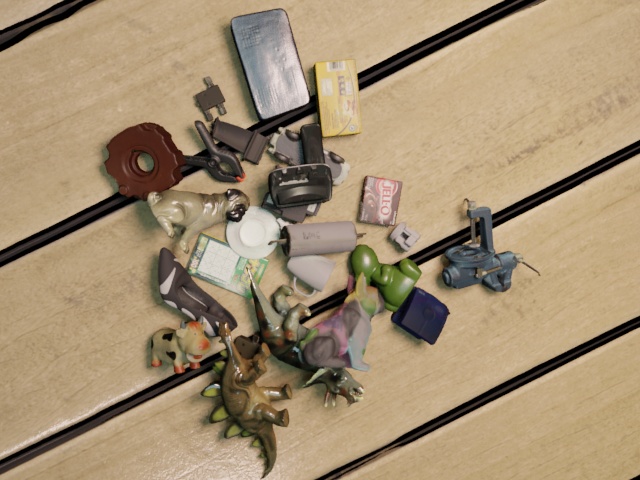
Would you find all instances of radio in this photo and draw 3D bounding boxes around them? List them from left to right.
[{"bbox_3d":[-0.111,-0.397,1.224,0.131,0.073,0.229,-17,102,-4],"label":"radio"}]

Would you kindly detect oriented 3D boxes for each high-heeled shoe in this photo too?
[{"bbox_3d":[-0.288,0.126,1.272,0.145,0.086,0.248,-4,119,15],"label":"high-heeled shoe"}]

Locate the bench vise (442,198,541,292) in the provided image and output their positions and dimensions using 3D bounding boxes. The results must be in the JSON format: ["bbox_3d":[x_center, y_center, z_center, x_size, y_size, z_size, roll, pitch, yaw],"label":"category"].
[{"bbox_3d":[0.401,0.017,1.315,0.224,0.129,0.240,-10,106,-3],"label":"bench vise"}]

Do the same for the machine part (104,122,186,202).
[{"bbox_3d":[-0.399,-0.176,1.222,0.179,0.056,0.179,1,105,5],"label":"machine part"}]

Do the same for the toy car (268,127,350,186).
[{"bbox_3d":[-0.025,-0.196,1.273,0.202,0.056,0.073,26,102,-8],"label":"toy car"}]

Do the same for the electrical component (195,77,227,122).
[{"bbox_3d":[-0.256,-0.327,1.245,0.063,0.021,0.094,-24,101,-1],"label":"electrical component"}]

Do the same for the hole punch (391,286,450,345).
[{"bbox_3d":[0.256,0.189,1.345,0.142,0.092,0.115,34,91,-6],"label":"hole punch"}]

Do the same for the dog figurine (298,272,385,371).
[{"bbox_3d":[0.052,0.179,1.213,0.191,0.108,0.219,10,76,-15],"label":"dog figurine"}]

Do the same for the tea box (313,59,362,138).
[{"bbox_3d":[0.041,-0.326,1.251,0.098,0.068,0.169,-5,101,-4],"label":"tea box"}]

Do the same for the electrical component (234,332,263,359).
[{"bbox_3d":[-0.175,0.277,1.340,0.078,0.045,0.102,16,95,21],"label":"electrical component"}]

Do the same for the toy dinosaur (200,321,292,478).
[{"bbox_3d":[-0.169,0.404,1.314,0.199,0.105,0.470,-14,108,17],"label":"toy dinosaur"}]

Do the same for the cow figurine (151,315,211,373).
[{"bbox_3d":[-0.324,0.241,1.257,0.085,0.195,0.127,-10,95,-47],"label":"cow figurine"}]

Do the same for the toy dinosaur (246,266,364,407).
[{"bbox_3d":[-0.060,0.246,1.313,0.405,0.131,0.192,36,94,-3],"label":"toy dinosaur"}]

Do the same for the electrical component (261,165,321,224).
[{"bbox_3d":[-0.061,-0.105,1.282,0.134,0.058,0.114,22,98,-9],"label":"electrical component"}]

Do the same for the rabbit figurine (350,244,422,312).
[{"bbox_3d":[0.144,0.086,1.321,0.170,0.121,0.159,34,102,8],"label":"rabbit figurine"}]

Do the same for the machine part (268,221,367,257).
[{"bbox_3d":[-0.003,-0.004,1.272,0.243,0.079,0.079,-4,100,-21],"label":"machine part"}]

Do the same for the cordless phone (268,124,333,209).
[{"bbox_3d":[-0.049,-0.169,1.214,0.147,0.089,0.184,-8,89,-3],"label":"cordless phone"}]

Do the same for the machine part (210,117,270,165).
[{"bbox_3d":[-0.192,-0.235,1.259,0.139,0.039,0.084,28,100,-11],"label":"machine part"}]

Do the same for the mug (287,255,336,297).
[{"bbox_3d":[-0.030,0.077,1.308,0.107,0.081,0.109,29,101,2],"label":"mug"}]

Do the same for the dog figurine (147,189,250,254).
[{"bbox_3d":[-0.271,-0.085,1.219,0.190,0.172,0.121,-34,57,-2],"label":"dog figurine"}]
